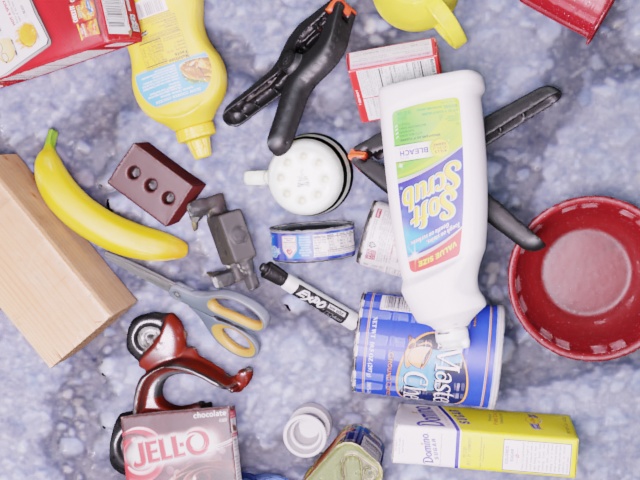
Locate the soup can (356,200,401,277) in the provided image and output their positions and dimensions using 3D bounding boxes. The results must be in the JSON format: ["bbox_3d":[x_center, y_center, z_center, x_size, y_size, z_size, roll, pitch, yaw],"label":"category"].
[{"bbox_3d":[0.094,0.005,1.063,0.102,0.068,0.068,16,98,6],"label":"soup can"}]

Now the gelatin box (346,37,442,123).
[{"bbox_3d":[0.076,-0.157,1.047,0.089,0.073,0.030,-10,51,9],"label":"gelatin box"}]

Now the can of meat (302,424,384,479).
[{"bbox_3d":[0.020,0.243,1.088,0.057,0.084,0.102,41,99,2],"label":"can of meat"}]

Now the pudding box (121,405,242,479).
[{"bbox_3d":[-0.136,0.212,1.051,0.113,0.039,0.090,-7,86,4],"label":"pudding box"}]

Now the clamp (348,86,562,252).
[{"bbox_3d":[0.131,-0.066,1.045,0.210,0.036,0.164,-2,74,17],"label":"clamp"}]

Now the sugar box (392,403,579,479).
[{"bbox_3d":[0.162,0.197,1.060,0.176,0.093,0.048,6,96,7],"label":"sugar box"}]

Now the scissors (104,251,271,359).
[{"bbox_3d":[-0.137,0.071,1.121,0.202,0.016,0.096,14,133,27],"label":"scissors"}]

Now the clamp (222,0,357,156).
[{"bbox_3d":[-0.030,-0.166,1.063,0.120,0.039,0.171,24,78,46],"label":"clamp"}]

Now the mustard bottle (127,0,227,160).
[{"bbox_3d":[-0.146,-0.175,1.080,0.096,0.058,0.191,-16,93,10],"label":"mustard bottle"}]

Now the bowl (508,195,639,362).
[{"bbox_3d":[0.265,0.035,1.049,0.162,0.055,0.162,1,96,7],"label":"bowl"}]

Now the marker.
[{"bbox_3d":[-0.011,0.056,1.082,0.121,0.020,0.020,32,100,-21],"label":"marker"}]

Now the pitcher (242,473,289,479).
[{"bbox_3d":[-0.078,0.369,1.102,0.149,0.144,0.243,-18,97,21],"label":"pitcher"}]

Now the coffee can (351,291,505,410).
[{"bbox_3d":[0.107,0.108,1.054,0.140,0.102,0.103,6,97,7],"label":"coffee can"}]

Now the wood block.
[{"bbox_3d":[-0.298,0.019,1.106,0.091,0.090,0.206,-39,90,11],"label":"wood block"}]

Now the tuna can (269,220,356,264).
[{"bbox_3d":[-0.007,0.001,1.066,0.086,0.086,0.034,-3,97,8],"label":"tuna can"}]

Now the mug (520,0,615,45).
[{"bbox_3d":[0.247,-0.254,1.012,0.081,0.093,0.117,30,68,8],"label":"mug"}]

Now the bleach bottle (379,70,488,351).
[{"bbox_3d":[0.117,-0.024,0.992,0.103,0.068,0.251,-9,84,19],"label":"bleach bottle"}]

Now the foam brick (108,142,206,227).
[{"bbox_3d":[-0.168,-0.058,1.099,0.078,0.051,0.053,36,100,2],"label":"foam brick"}]

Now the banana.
[{"bbox_3d":[-0.230,-0.032,1.109,0.198,0.037,0.069,42,76,0],"label":"banana"}]

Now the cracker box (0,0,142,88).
[{"bbox_3d":[-0.292,-0.248,1.060,0.214,0.072,0.164,-12,93,28],"label":"cracker box"}]
